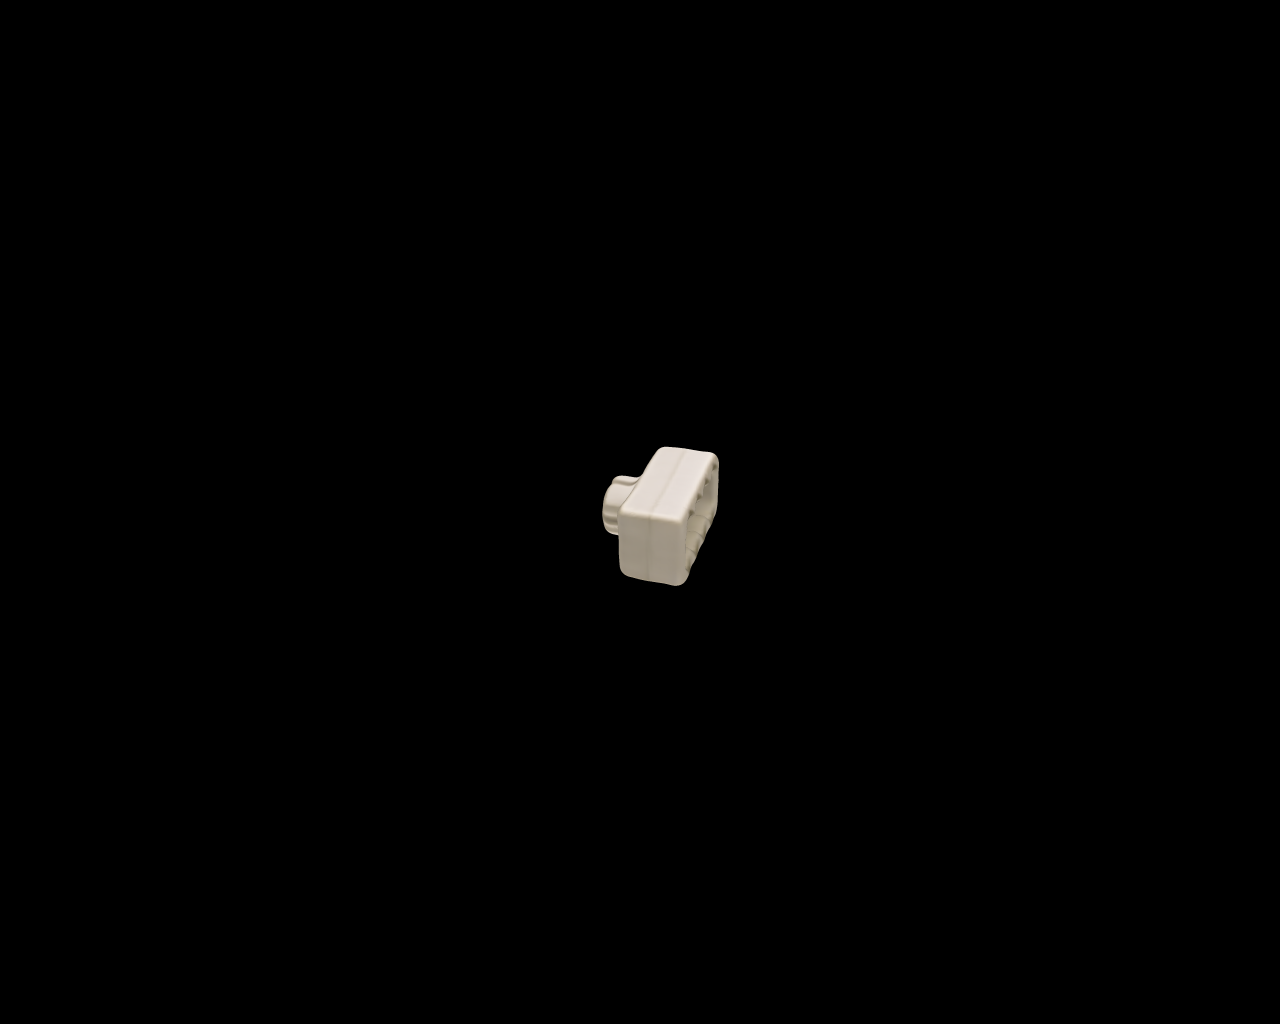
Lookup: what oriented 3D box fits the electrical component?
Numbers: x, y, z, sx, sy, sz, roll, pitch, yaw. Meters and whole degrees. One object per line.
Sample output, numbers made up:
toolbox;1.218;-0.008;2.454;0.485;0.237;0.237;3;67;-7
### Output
electrical component;0.001;-0.003;0.650;0.076;0.047;0.083;10;35;15
